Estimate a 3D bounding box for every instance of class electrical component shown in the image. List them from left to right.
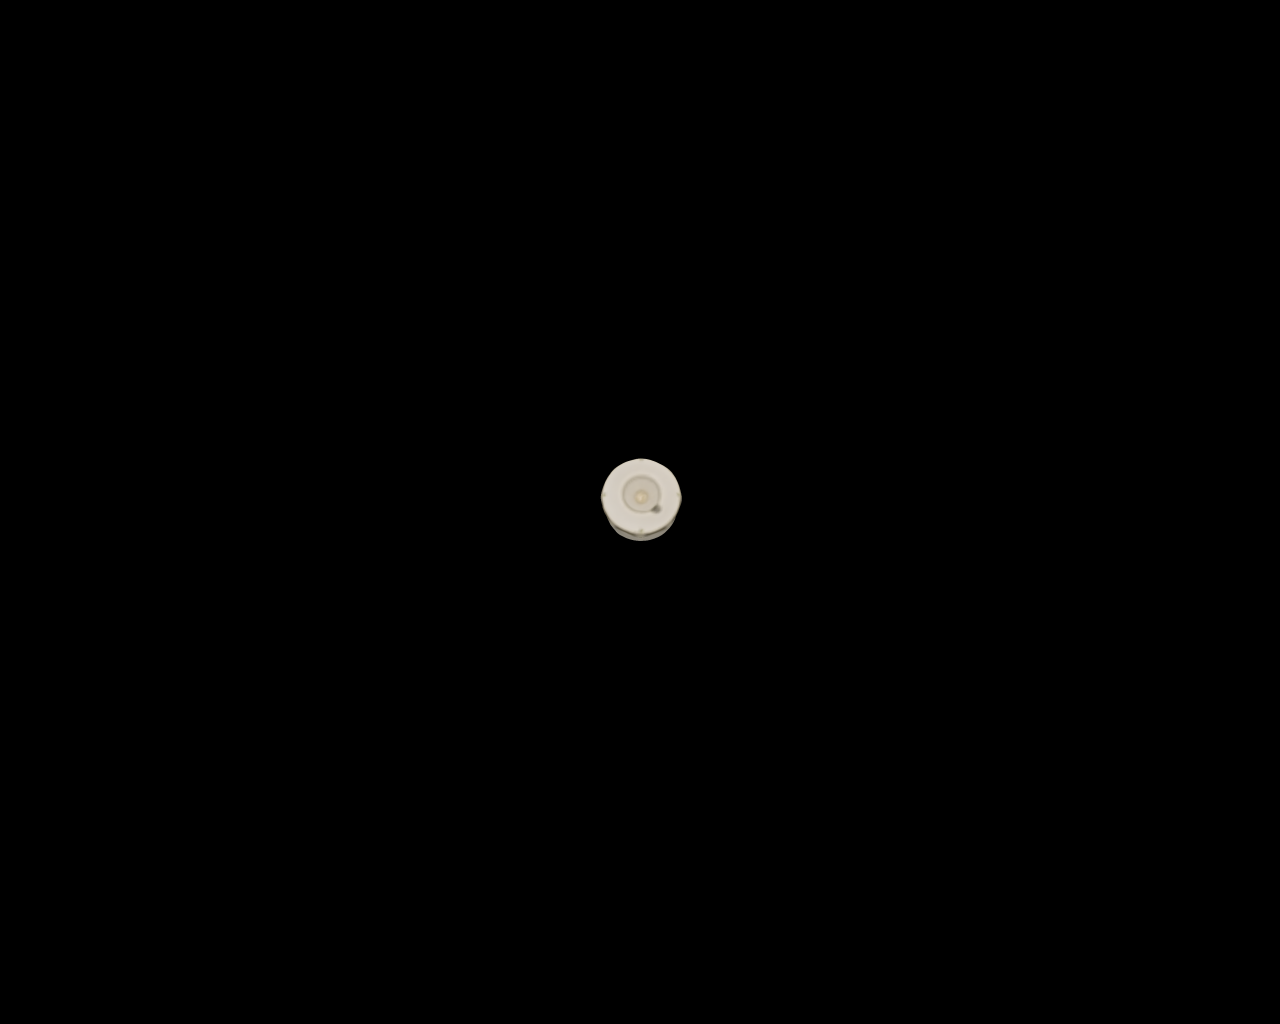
[{"bbox_3d":[0.001,-0.003,0.650,0.048,0.048,0.062,0,-16,0],"label":"electrical component"}]
